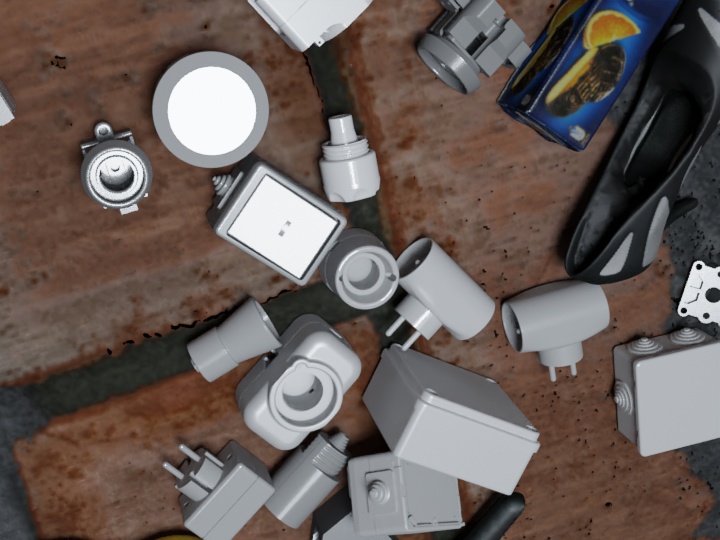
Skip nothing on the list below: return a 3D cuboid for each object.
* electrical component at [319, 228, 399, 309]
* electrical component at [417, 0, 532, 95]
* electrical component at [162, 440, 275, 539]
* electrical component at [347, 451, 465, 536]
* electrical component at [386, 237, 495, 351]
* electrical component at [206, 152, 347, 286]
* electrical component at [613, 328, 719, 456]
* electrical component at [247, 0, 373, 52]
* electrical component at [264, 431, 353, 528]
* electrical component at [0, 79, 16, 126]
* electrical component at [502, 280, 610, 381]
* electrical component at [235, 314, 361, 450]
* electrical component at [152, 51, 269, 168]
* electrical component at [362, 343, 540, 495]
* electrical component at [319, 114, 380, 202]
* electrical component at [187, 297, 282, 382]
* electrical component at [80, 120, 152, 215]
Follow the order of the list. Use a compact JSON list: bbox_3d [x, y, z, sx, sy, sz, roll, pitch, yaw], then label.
[{"bbox_3d":[0.000,0.000,0.826,0.055,0.047,0.055,-4,106,-14],"label":"electrical component"},{"bbox_3d":[0.080,-0.168,0.795,0.078,0.058,0.057,43,89,-22],"label":"electrical component"},{"bbox_3d":[-0.119,0.165,0.841,0.077,0.047,0.065,42,92,-21],"label":"electrical component"},{"bbox_3d":[0.030,0.177,0.853,0.096,0.061,0.061,14,65,-51],"label":"electrical component"},{"bbox_3d":[0.054,0.028,0.849,0.079,0.043,0.077,-47,112,-2],"label":"electrical component"},{"bbox_3d":[-0.066,-0.040,0.789,0.096,0.061,0.061,33,95,-21],"label":"electrical component"},{"bbox_3d":[0.268,0.103,0.927,0.100,0.048,0.099,-12,108,-12],"label":"electrical component"},{"bbox_3d":[-0.026,-0.201,0.760,0.089,0.050,0.056,-45,111,0],"label":"electrical component"},{"bbox_3d":[-0.039,0.162,0.864,0.043,0.043,0.081,41,92,-21],"label":"electrical component"},{"bbox_3d":[-0.315,-0.105,0.703,0.150,0.061,0.089,-30,111,-5],"label":"electrical component"},{"bbox_3d":[0.163,0.054,0.887,0.077,0.043,0.079,-15,109,-11],"label":"electrical component"},{"bbox_3d":[-0.047,0.088,0.832,0.054,0.059,0.095,41,92,-21],"label":"electrical component"},{"bbox_3d":[-0.108,-0.115,0.762,0.080,0.051,0.080,-4,106,-14],"label":"electrical component"},{"bbox_3d":[0.069,0.116,0.845,0.109,0.108,0.056,22,101,-20],"label":"electrical component"},{"bbox_3d":[-0.010,-0.084,0.801,0.043,0.043,0.062,-14,107,-11],"label":"electrical component"},{"bbox_3d":[-0.098,0.056,0.819,0.065,0.044,0.044,-32,111,0],"label":"electrical component"},{"bbox_3d":[-0.171,-0.070,0.755,0.048,0.055,0.066,-18,109,-9],"label":"electrical component"}]
